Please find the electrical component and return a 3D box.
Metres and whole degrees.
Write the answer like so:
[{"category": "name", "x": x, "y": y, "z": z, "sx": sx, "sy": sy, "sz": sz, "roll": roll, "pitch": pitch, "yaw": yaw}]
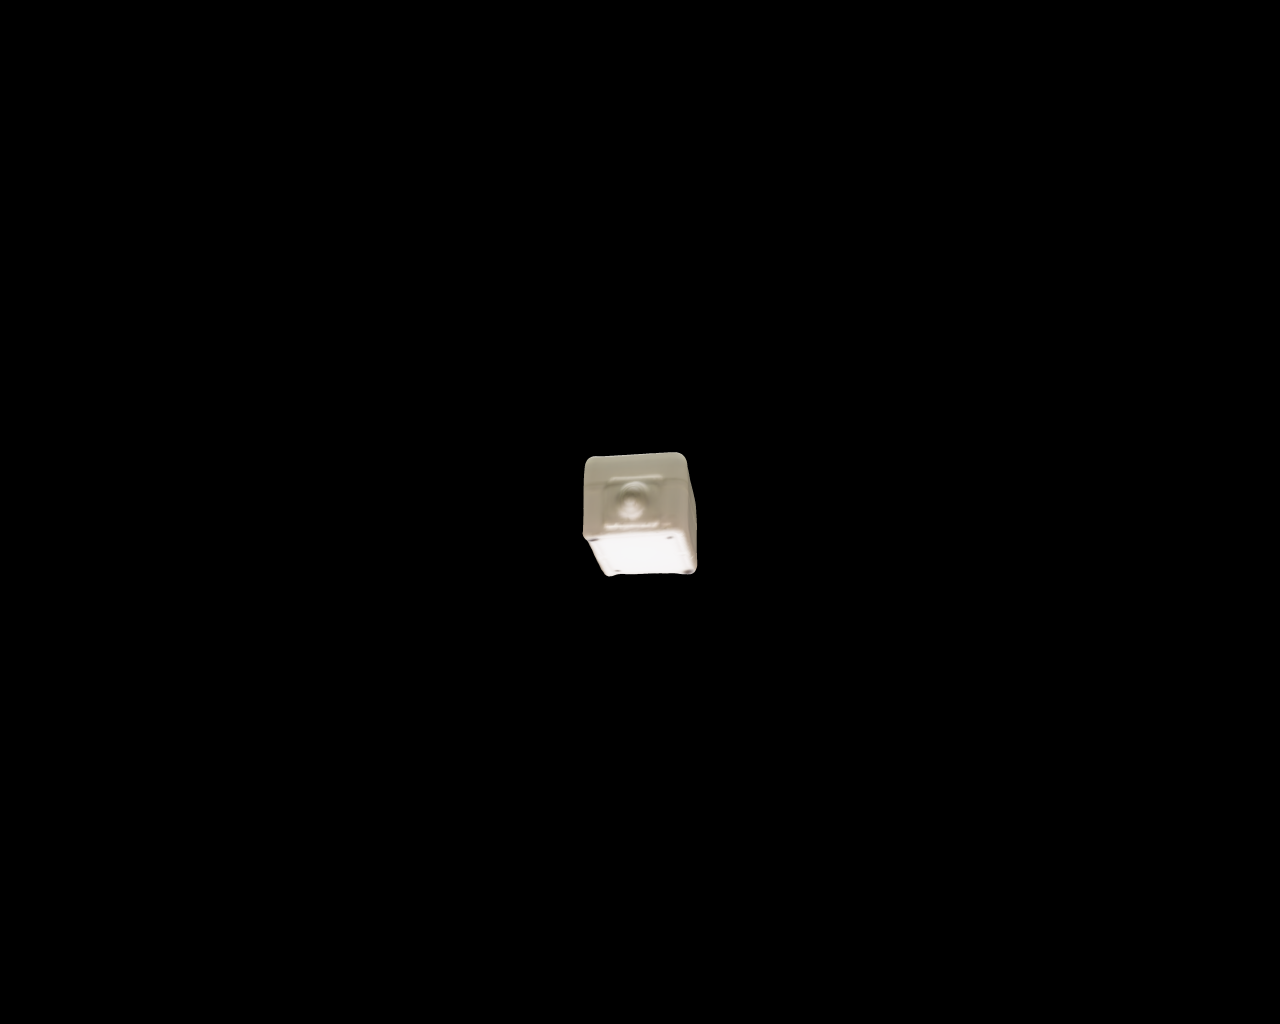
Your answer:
[{"category": "electrical component", "x": 0.001, "y": -0.003, "z": 0.650, "sx": 0.062, "sy": 0.061, "sz": 0.096, "roll": -3, "pitch": -22, "yaw": 7}]
